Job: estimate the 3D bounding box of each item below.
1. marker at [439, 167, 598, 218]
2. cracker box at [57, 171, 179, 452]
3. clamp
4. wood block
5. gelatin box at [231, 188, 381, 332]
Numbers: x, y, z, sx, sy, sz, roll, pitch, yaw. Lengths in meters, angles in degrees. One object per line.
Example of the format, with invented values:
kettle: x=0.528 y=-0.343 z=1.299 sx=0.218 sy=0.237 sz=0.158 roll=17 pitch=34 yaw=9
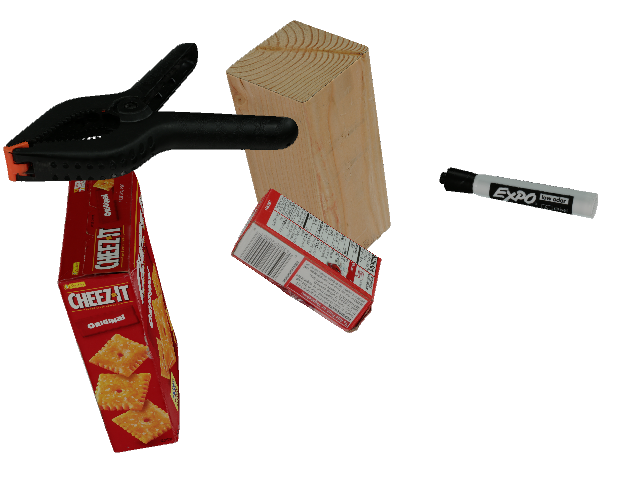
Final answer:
marker: x=0.149 y=-0.037 z=0.812 sx=0.121 sy=0.020 sz=0.020 roll=13 pitch=5 yaw=24
cracker box: x=-0.185 y=0.066 z=1.010 sx=0.072 sy=0.214 sz=0.164 roll=-9 pitch=37 yaw=-3
clamp: x=-0.133 y=-0.085 z=0.808 sx=0.209 sy=0.036 sz=0.165 roll=-28 pitch=45 yaw=-33
wood block: x=-0.005 y=-0.079 z=0.961 sx=0.091 sy=0.206 sz=0.090 roll=27 pitch=55 yaw=33
gelatin box: x=-0.007 y=0.011 z=0.662 sx=0.089 sy=0.030 sz=0.073 roll=34 pitch=19 yaw=-6
